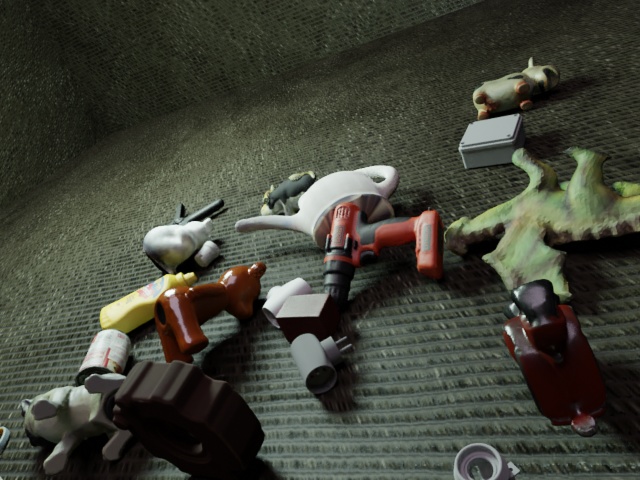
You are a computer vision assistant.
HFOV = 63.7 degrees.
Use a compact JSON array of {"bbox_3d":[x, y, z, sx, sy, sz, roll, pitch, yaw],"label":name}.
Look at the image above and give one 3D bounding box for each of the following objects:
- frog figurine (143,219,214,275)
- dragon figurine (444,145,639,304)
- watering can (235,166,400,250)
[{"bbox_3d":[-0.310,-0.003,1.156,0.161,0.122,0.137,-50,15,-20],"label":"frog figurine"},{"bbox_3d":[0.341,-0.007,0.697,0.411,0.120,0.246,12,61,51],"label":"dragon figurine"},{"bbox_3d":[0.003,-0.050,0.997,0.348,0.102,0.228,-24,28,-1],"label":"watering can"}]
